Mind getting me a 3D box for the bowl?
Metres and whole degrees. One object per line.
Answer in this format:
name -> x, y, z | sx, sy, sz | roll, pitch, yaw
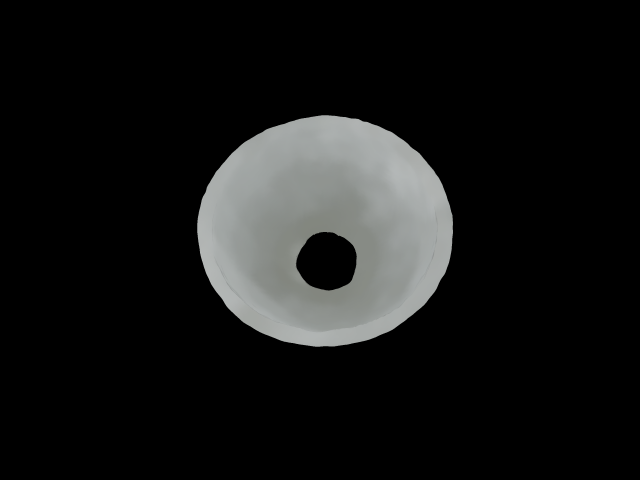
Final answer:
bowl -> 0.004, 0.001, 0.400 | 0.167, 0.075, 0.167 | 0, 65, 0
